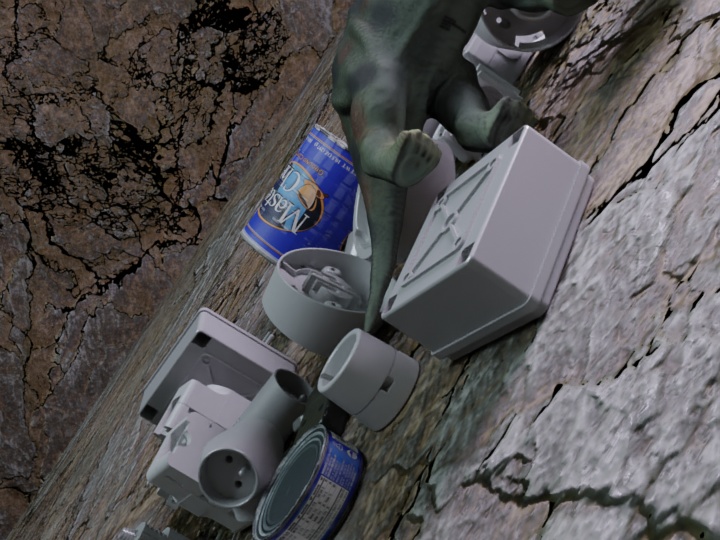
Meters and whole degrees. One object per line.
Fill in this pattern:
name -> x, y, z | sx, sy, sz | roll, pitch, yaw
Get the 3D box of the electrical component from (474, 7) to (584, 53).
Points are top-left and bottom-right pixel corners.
electrical component -> 0.134, -0.224, 0.871 | 0.099, 0.099, 0.064 | -54, 19, 12

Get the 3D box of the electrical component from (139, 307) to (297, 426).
electrical component -> -0.131, 0.109, 1.000 | 0.108, 0.109, 0.056 | -53, 15, 16

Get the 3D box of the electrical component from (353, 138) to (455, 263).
electrical component -> 0.040, -0.056, 0.852 | 0.108, 0.060, 0.108 | -170, 90, -74

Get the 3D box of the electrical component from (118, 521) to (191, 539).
electrical component -> -0.154, 0.227, 0.849 | 0.043, 0.081, 0.043 | -53, 13, 17

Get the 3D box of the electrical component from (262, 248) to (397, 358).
electrical component -> -0.024, 0.022, 0.847 | 0.064, 0.099, 0.099 | -58, 11, 23

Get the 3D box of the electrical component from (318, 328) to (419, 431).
electrical component -> 0.004, 0.072, 0.717 | 0.055, 0.047, 0.055 | -52, 13, 17

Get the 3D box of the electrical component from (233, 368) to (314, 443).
electrical component -> -0.076, 0.126, 0.896 | 0.081, 0.043, 0.043 | -52, 13, 18

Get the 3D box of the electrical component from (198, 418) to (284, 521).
electrical component -> -0.078, 0.154, 0.772 | 0.043, 0.079, 0.077 | -19, 4, 11

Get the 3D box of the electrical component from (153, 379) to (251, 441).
electrical component -> -0.124, 0.138, 0.938 | 0.050, 0.089, 0.055 | -35, 25, 60

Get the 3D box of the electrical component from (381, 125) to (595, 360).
electrical component -> 0.075, -0.014, 0.642 | 0.109, 0.056, 0.108 | -37, 23, 57

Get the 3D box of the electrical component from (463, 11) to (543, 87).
electrical component -> 0.107, -0.191, 0.959 | 0.061, 0.061, 0.096 | -59, 13, -14

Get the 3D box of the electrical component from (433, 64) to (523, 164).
electrical component -> 0.094, -0.122, 0.884 | 0.081, 0.042, 0.064 | -62, 10, -27

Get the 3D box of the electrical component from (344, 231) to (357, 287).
electrical component -> 0.000, 0.000, 0.923 | 0.045, 0.045, 0.055 | -35, 25, 59

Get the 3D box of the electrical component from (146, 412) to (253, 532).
electrical component -> -0.115, 0.161, 0.847 | 0.056, 0.089, 0.050 | -41, 19, 50

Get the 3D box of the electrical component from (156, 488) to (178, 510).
electrical component -> -0.170, 0.202, 1.060 | 0.055, 0.048, 0.066 | -52, 11, 55

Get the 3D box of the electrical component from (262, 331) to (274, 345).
electrical component -> -0.113, 0.098, 1.110 | 0.079, 0.044, 0.077 | -56, 12, -1

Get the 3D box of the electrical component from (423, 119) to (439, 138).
electrical component -> 0.044, -0.133, 0.961 | 0.060, 0.108, 0.108 | -64, 13, -7
